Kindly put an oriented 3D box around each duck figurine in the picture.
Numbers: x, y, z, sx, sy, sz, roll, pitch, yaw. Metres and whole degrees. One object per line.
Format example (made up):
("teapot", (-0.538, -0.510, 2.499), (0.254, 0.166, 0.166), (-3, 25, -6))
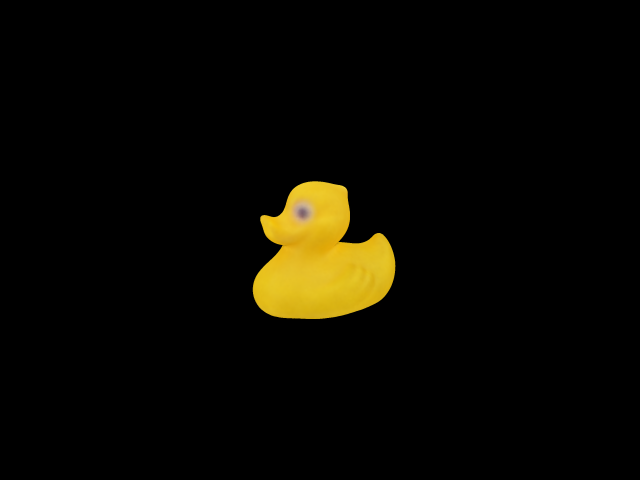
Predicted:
("duck figurine", (0.004, 0.001, 0.400), (0.105, 0.086, 0.077), (-7, 19, -20))
